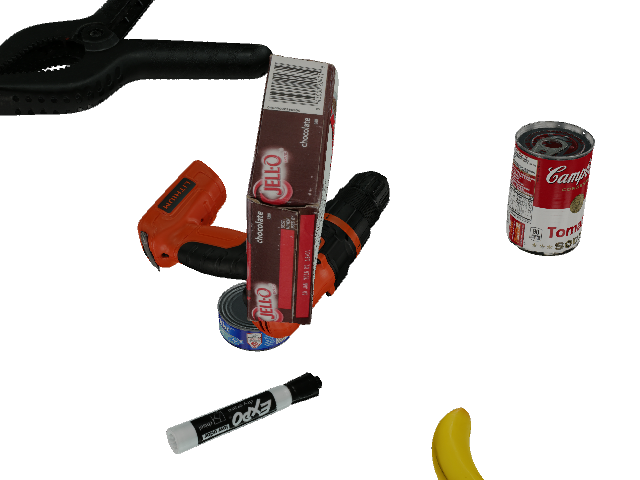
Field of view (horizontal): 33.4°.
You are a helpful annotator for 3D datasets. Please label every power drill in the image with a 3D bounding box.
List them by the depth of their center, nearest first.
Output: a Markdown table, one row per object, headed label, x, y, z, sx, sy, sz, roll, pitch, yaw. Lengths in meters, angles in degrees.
| label | x | y | z | sx | sy | sz | roll | pitch | yaw |
| --- | --- | --- | --- | --- | --- | --- | --- | --- | --- |
| power drill | -0.052 | -0.013 | 0.941 | 0.188 | 0.057 | 0.184 | 18 | 53 | 31 |

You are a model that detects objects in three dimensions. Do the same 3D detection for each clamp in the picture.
| label | x | y | z | sx | sy | sz | roll | pitch | yaw |
| --- | --- | --- | --- | --- | --- | --- | --- | --- | --- |
| clamp | -0.150 | -0.132 | 0.767 | 0.209 | 0.036 | 0.165 | -32 | 52 | -31 |

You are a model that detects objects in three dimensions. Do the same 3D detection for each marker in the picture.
| label | x | y | z | sx | sy | sz | roll | pitch | yaw |
| --- | --- | --- | --- | --- | --- | --- | --- | --- | --- |
| marker | -0.051 | 0.121 | 0.758 | 0.120 | 0.020 | 0.020 | -19 | 9 | -28 |

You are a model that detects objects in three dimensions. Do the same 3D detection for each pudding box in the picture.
| label | x | y | z | sx | sy | sz | roll | pitch | yaw |
| --- | --- | --- | --- | --- | --- | --- | --- | --- | --- |
| pudding box | -0.016 | -0.027 | 0.554 | 0.039 | 0.113 | 0.090 | 7 | -43 | 1 |

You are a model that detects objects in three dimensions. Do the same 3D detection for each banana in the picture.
| label | x | y | z | sx | sy | sz | roll | pitch | yaw |
| --- | --- | --- | --- | --- | --- | --- | --- | --- | --- |
| banana | 0.141 | 0.219 | 1.009 | 0.069 | 0.037 | 0.198 | 8 | 22 | -20 |

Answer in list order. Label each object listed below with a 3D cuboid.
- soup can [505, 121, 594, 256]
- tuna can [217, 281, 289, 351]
| label | x | y | z | sx | sy | sz | roll | pitch | yaw |
| --- | --- | --- | --- | --- | --- | --- | --- | --- | --- |
| soup can | 0.203 | -0.046 | 0.950 | 0.068 | 0.102 | 0.068 | 0 | 32 | 0 |
| tuna can | -0.072 | 0.084 | 1.191 | 0.086 | 0.034 | 0.086 | 1 | 36 | -1 |
